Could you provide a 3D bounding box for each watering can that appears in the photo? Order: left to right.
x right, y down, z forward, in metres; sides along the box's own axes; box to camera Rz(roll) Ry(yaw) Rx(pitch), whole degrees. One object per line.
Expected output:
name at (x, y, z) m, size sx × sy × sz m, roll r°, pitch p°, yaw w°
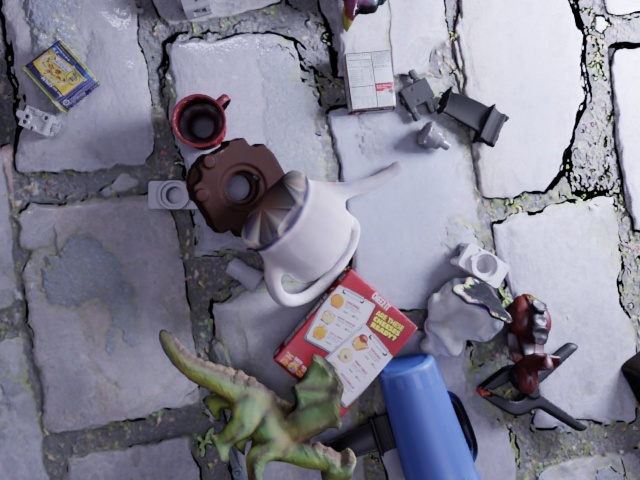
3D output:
watering can at (0.003, -0.046, 0.911) m, size 0.221 × 0.105 × 0.349 m, roll 39°, pitch 81°, yaw -40°

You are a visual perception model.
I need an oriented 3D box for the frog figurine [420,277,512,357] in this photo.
frog figurine at (0.261, 0.152, 0.966) m, size 0.137 × 0.125 × 0.156 m, roll 21°, pitch 124°, yaw -13°

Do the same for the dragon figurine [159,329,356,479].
dragon figurine at (-0.076, 0.276, 0.883) m, size 0.242 × 0.123 × 0.408 m, roll -30°, pitch 99°, yaw 3°
